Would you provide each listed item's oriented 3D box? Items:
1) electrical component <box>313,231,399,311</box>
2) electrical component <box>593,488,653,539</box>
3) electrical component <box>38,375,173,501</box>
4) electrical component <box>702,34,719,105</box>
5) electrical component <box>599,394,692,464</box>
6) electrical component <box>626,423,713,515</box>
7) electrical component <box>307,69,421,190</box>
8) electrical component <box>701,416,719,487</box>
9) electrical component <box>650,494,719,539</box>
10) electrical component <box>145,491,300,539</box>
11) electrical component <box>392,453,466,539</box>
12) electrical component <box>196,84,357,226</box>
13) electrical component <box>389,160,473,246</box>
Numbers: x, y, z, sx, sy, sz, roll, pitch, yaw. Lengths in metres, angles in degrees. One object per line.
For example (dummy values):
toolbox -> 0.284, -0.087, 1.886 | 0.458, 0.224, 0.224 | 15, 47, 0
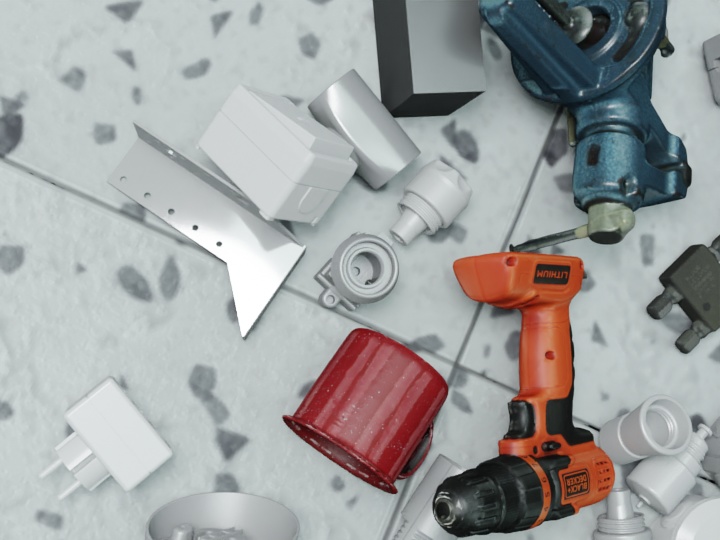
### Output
electrical component -> 0.000, 0.000, 0.755 | 0.048, 0.055, 0.066 | 43, 78, -7
electrical component -> 0.194, 0.193, 0.795 | 0.043, 0.043, 0.062 | -4, 86, -14
electrical component -> -0.174, 0.119, 0.710 | 0.077, 0.047, 0.065 | -39, 96, -12
electrical component -> 0.325, -0.161, 0.844 | 0.095, 0.054, 0.059 | -12, 89, -14
electrical component -> 0.206, 0.120, 0.791 | 0.044, 0.065, 0.044 | 8, 67, -19
electrical component -> 0.236, 0.148, 0.809 | 0.078, 0.040, 0.040 | -45, 97, -12
electrical component -> -0.010, -0.089, 0.764 | 0.079, 0.044, 0.077 | -41, 96, -12
electrical component -> 0.306, 0.141, 0.821 | 0.080, 0.051, 0.080 | 1, 86, -13
electrical component -> 0.261, 0.208, 0.806 | 0.080, 0.051, 0.080 | 1, 86, -13
electrical component -> -0.092, 0.185, 0.701 | 0.099, 0.099, 0.064 | 10, 90, -13
electrical component -> 0.052, 0.176, 0.761 | 0.043, 0.043, 0.081 | 34, 87, -9
electrical component -> -0.057, -0.084, 0.722 | 0.096, 0.062, 0.061 | 45, 109, 23
electrical component -> 0.048, -0.045, 0.776 | 0.043, 0.043, 0.062 | 44, 79, -7
